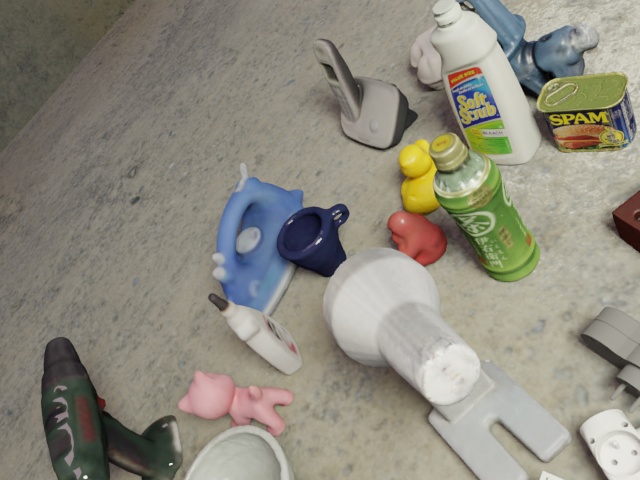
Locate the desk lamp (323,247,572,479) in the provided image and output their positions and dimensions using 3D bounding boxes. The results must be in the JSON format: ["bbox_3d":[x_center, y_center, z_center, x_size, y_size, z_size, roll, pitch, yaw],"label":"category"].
[{"bbox_3d":[0.117,0.122,0.565,0.118,0.214,0.202,-45,41,-1],"label":"desk lamp"}]

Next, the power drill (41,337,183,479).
[{"bbox_3d":[-0.291,0.258,0.789,0.075,0.209,0.229,-38,41,7],"label":"power drill"}]

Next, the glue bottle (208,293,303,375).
[{"bbox_3d":[-0.090,0.118,0.769,0.037,0.174,0.078,-42,41,3],"label":"glue bottle"}]

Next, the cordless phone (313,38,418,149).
[{"bbox_3d":[0.063,-0.243,0.935,0.094,0.186,0.147,-52,41,-8],"label":"cordless phone"}]

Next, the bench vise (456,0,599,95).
[{"bbox_3d":[0.260,-0.287,0.784,0.206,0.220,0.121,-13,50,31],"label":"bench vise"}]

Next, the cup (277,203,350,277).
[{"bbox_3d":[0.008,0.003,0.845,0.117,0.095,0.091,-37,41,9],"label":"cup"}]

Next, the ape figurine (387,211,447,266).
[{"bbox_3d":[0.121,-0.008,0.763,0.075,0.092,0.078,7,62,42],"label":"ape figurine"}]

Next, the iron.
[{"bbox_3d":[-0.113,0.008,0.903,0.118,0.142,0.258,-10,51,34],"label":"iron"}]

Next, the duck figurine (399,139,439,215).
[{"bbox_3d":[0.142,-0.096,0.824,0.077,0.086,0.105,2,58,40],"label":"duck figurine"}]

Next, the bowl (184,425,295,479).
[{"bbox_3d":[-0.087,0.313,0.679,0.167,0.075,0.167,-22,46,24],"label":"bowl"}]

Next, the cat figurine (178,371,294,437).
[{"bbox_3d":[-0.119,0.209,0.759,0.127,0.118,0.067,-11,51,33],"label":"cat figurine"}]

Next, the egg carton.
[{"bbox_3d":[0.225,-0.321,0.956,0.150,0.070,0.107,-30,43,16],"label":"egg carton"}]
